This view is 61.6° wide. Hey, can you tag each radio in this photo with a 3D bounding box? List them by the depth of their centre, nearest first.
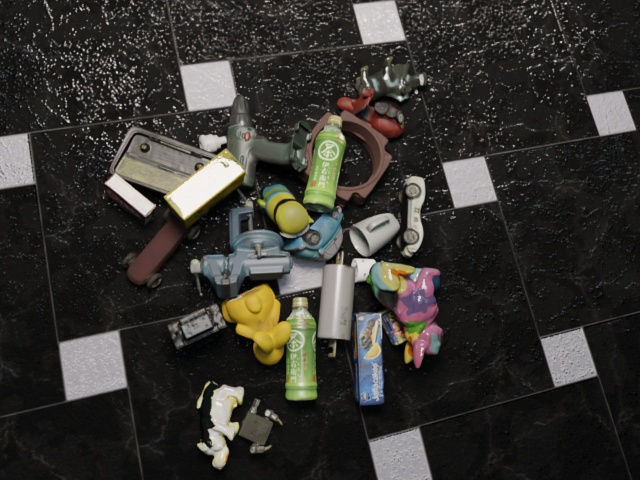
[{"bbox_3d":[-0.344,-0.161,1.229,0.230,0.073,0.131,20,77,-6],"label":"radio"}]

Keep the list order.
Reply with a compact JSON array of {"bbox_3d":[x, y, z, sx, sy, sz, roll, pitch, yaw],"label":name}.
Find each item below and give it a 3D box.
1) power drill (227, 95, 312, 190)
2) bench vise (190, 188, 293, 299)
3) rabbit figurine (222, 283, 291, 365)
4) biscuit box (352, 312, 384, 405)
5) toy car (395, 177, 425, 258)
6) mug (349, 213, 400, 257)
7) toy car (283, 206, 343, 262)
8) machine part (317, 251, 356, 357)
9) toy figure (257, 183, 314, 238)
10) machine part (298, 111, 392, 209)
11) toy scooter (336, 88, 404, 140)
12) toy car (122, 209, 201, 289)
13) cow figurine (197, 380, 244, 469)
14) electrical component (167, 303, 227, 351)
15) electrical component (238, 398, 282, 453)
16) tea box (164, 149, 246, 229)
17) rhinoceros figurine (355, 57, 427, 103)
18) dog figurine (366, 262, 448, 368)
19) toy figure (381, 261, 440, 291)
[{"bbox_3d":[-0.127,-0.233,1.248,0.208,0.086,0.232,4,81,19],"label":"power drill"},{"bbox_3d":[-0.177,0.013,1.201,0.224,0.128,0.241,-9,55,1],"label":"bench vise"},{"bbox_3d":[-0.119,0.191,1.163,0.122,0.162,0.173,-20,99,-26],"label":"rabbit figurine"},{"bbox_3d":[0.107,0.265,1.208,0.059,0.063,0.202,-1,83,-9],"label":"biscuit box"},{"bbox_3d":[0.222,-0.055,1.305,0.056,0.073,0.201,6,76,-8],"label":"toy car"},{"bbox_3d":[0.136,-0.026,1.272,0.107,0.109,0.081,-28,64,-25],"label":"mug"},{"bbox_3d":[-0.003,-0.004,1.249,0.162,0.109,0.102,-46,114,-28],"label":"toy car"},{"bbox_3d":[0.038,0.143,1.224,0.079,0.079,0.243,8,75,-8],"label":"machine part"},{"bbox_3d":[-0.087,-0.072,1.210,0.082,0.089,0.180,-38,44,2],"label":"toy figure"},{"bbox_3d":[0.056,-0.195,1.304,0.201,0.087,0.201,35,72,0],"label":"machine part"},{"bbox_3d":[0.134,-0.317,1.321,0.184,0.135,0.075,22,73,-6],"label":"toy scooter"},{"bbox_3d":[-0.350,0.015,1.199,0.089,0.053,0.202,35,77,10],"label":"toy car"},{"bbox_3d":[-0.219,0.386,1.127,0.098,0.068,0.167,12,72,-2],"label":"cow figurine"},{"bbox_3d":[-0.258,0.185,1.134,0.115,0.134,0.058,-26,82,-13],"label":"electrical component"},{"bbox_3d":[-0.130,0.403,1.151,0.078,0.045,0.102,30,74,-4],"label":"electrical component"},{"bbox_3d":[-0.244,-0.108,1.149,0.169,0.098,0.068,-43,90,-14],"label":"tea box"},{"bbox_3d":[0.184,-0.405,1.382,0.190,0.073,0.112,-17,79,-13],"label":"rhinoceros figurine"},{"bbox_3d":[0.189,0.163,1.175,0.191,0.108,0.219,7,82,-11],"label":"dog figurine"},{"bbox_3d":[0.207,0.088,1.275,0.154,0.064,0.057,11,83,-8],"label":"toy figure"}]
